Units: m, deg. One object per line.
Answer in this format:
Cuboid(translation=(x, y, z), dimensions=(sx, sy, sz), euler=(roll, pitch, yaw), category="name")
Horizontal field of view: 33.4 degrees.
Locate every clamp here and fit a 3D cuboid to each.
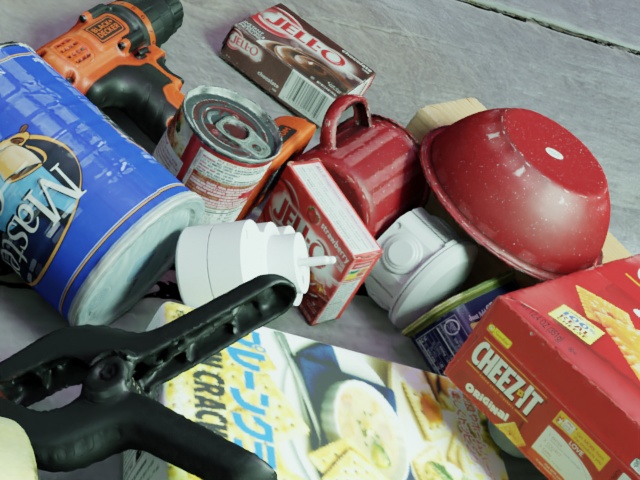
Cuboid(translation=(-0.089, 0.065, 0.519), dimensions=(0.172, 0.039, 0.120), euler=(1, 42, 17), category="clamp")

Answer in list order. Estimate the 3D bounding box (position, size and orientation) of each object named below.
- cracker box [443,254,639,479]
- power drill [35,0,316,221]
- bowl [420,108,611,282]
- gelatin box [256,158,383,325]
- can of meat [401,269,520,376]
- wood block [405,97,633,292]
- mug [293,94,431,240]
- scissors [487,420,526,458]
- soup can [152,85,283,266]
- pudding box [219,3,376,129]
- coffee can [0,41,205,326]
Cuboid(translation=(0.200, 0.091, 0.637), dimensions=(0.164, 0.072, 0.213), euler=(45, 32, 25), category="cracker box")
Cuboid(translation=(-0.099, -0.107, 0.789), dimensions=(0.187, 0.057, 0.184), euler=(34, 38, 3), category="power drill")
Cuboid(translation=(0.153, -0.045, 0.767), dimensions=(0.162, 0.055, 0.162), euler=(22, 37, -18), category="bowl")
Cuboid(translation=(-0.005, 0.001, 0.723), dimensions=(0.030, 0.073, 0.089), euler=(-12, 57, -39), category="gelatin box")
Cuboid(translation=(0.119, 0.077, 0.744), dimensions=(0.101, 0.058, 0.084), euler=(-19, 73, -49), category="can of meat")
Cuboid(translation=(0.147, -0.010, 0.851), dimensions=(0.206, 0.090, 0.090), euler=(49, 36, 19), category="wood block")
Cuboid(translation=(0.022, -0.047, 0.774), dimensions=(0.093, 0.117, 0.081), euler=(13, 30, 30), category="mug")
Cuboid(translation=(0.173, 0.110, 0.686), dimensions=(0.096, 0.016, 0.201), euler=(40, 28, 24), category="scissors")
Cuboid(translation=(-0.077, -0.039, 0.684), dimensions=(0.068, 0.102, 0.068), euler=(22, 37, -18), category="soup can")
Cuboid(translation=(-0.018, -0.153, 0.924), dimensions=(0.113, 0.039, 0.089), euler=(39, 35, 5), category="pudding box")
Cuboid(translation=(-0.151, -0.030, 0.611), dimensions=(0.140, 0.103, 0.102), euler=(41, 35, 9), category="coffee can")
